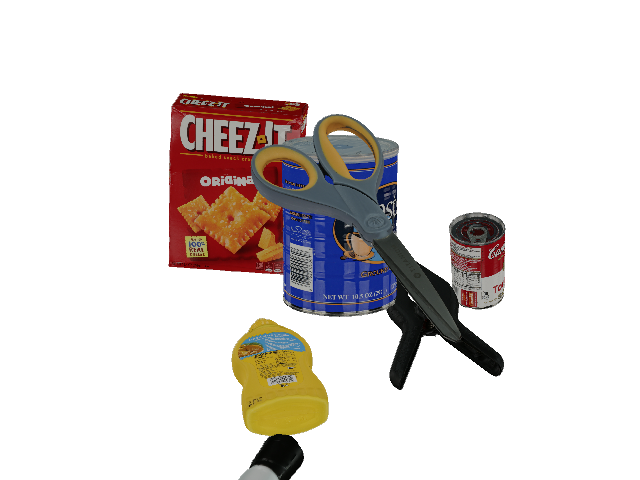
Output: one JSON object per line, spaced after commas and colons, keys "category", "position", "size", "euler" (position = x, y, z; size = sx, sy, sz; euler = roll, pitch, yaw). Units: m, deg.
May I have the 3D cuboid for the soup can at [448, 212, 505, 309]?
{"category": "soup can", "position": [0.194, 0.026, 1.321], "size": [0.068, 0.102, 0.068], "euler": [-4, 34, 3]}

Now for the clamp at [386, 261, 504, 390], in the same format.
{"category": "clamp", "position": [0.126, 0.088, 1.143], "size": [0.120, 0.171, 0.039], "euler": [4, -44, -8]}

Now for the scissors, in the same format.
{"category": "scissors", "position": [0.013, -0.009, 0.651], "size": [0.096, 0.016, 0.202], "euler": [-9, 46, -5]}

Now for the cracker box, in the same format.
{"category": "cracker box", "position": [-0.105, -0.068, 1.338], "size": [0.164, 0.214, 0.072], "euler": [5, 22, 2]}

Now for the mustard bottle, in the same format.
{"category": "mustard bottle", "position": [-0.055, 0.150, 1.261], "size": [0.096, 0.058, 0.192], "euler": [-8, 30, -9]}

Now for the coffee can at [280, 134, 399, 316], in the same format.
{"category": "coffee can", "position": [0.017, -0.016, 0.938], "size": [0.103, 0.140, 0.103], "euler": [0, 15, 0]}

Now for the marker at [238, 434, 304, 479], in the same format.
{"category": "marker", "position": [-0.036, 0.111, 0.415], "size": [0.020, 0.020, 0.121], "euler": [0, 22, 23]}
